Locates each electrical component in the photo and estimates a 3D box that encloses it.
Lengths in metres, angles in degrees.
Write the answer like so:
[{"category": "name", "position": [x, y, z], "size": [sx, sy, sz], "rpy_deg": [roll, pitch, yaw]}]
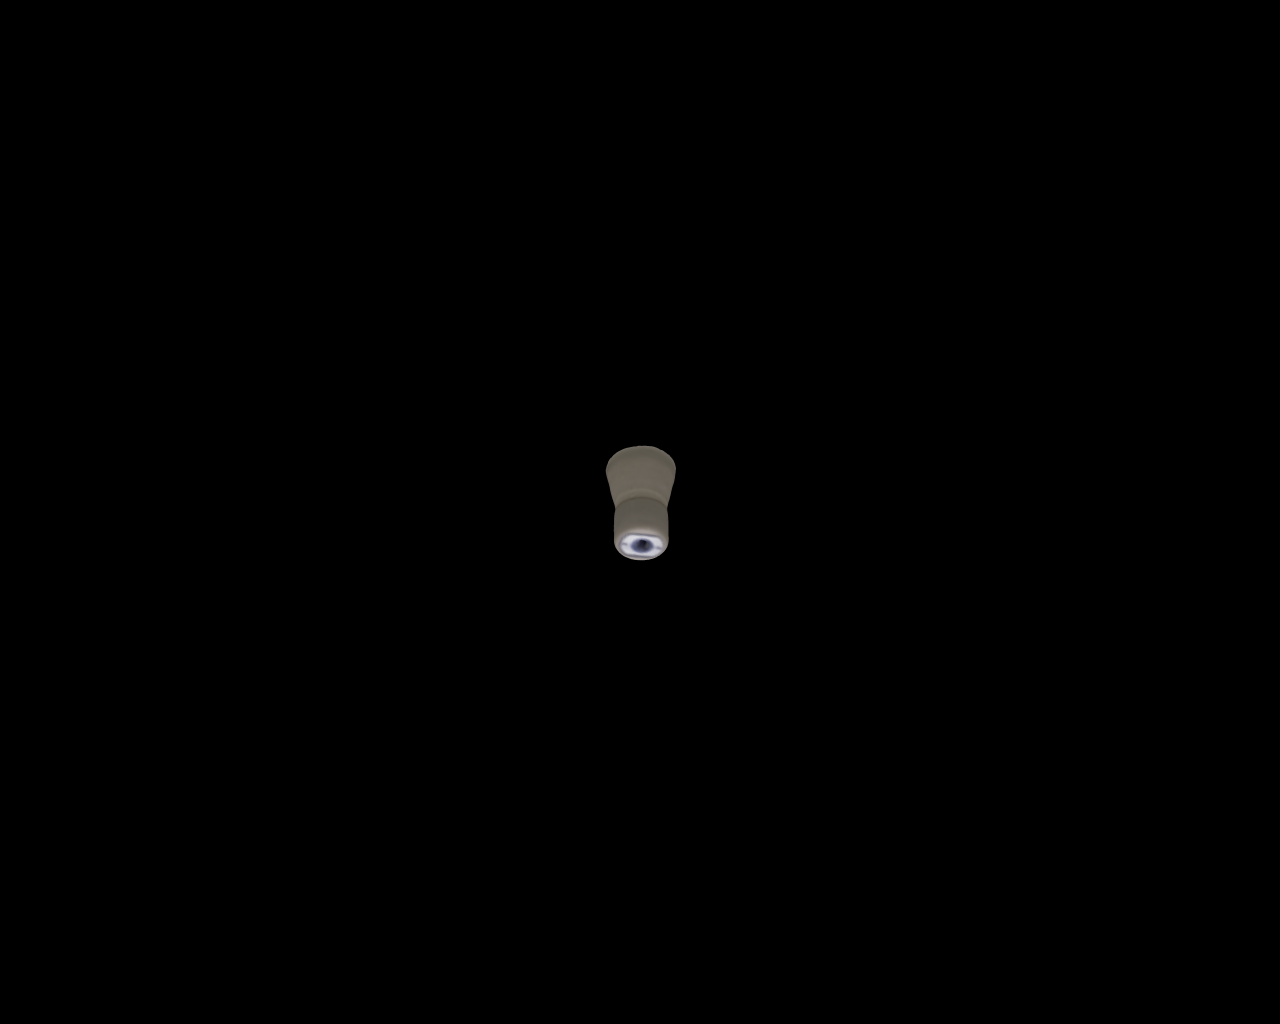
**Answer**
[{"category": "electrical component", "position": [0.001, -0.003, 0.650], "size": [0.044, 0.065, 0.044], "rpy_deg": [0, -39, 0]}]
